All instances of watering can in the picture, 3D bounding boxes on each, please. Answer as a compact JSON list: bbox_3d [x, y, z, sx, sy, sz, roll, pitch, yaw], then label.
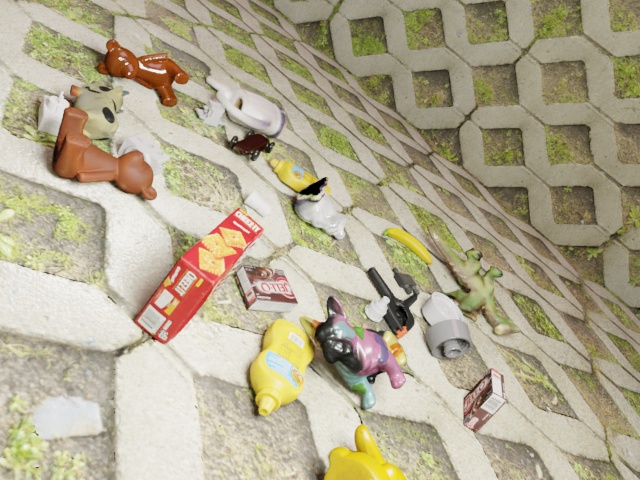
[{"bbox_3d":[-0.233,-0.426,1.631,0.223,0.102,0.354,17,24,-37],"label":"watering can"}]

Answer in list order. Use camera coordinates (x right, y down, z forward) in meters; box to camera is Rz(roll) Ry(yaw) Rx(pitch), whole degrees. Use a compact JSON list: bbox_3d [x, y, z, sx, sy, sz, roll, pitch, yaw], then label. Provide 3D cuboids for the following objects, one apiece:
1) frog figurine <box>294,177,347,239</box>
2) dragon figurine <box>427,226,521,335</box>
[{"bbox_3d":[0.004,-0.070,1.400,0.140,0.122,0.156,-103,171,-62],"label":"frog figurine"},{"bbox_3d":[0.451,0.137,1.594,0.412,0.120,0.246,41,35,9],"label":"dragon figurine"}]
